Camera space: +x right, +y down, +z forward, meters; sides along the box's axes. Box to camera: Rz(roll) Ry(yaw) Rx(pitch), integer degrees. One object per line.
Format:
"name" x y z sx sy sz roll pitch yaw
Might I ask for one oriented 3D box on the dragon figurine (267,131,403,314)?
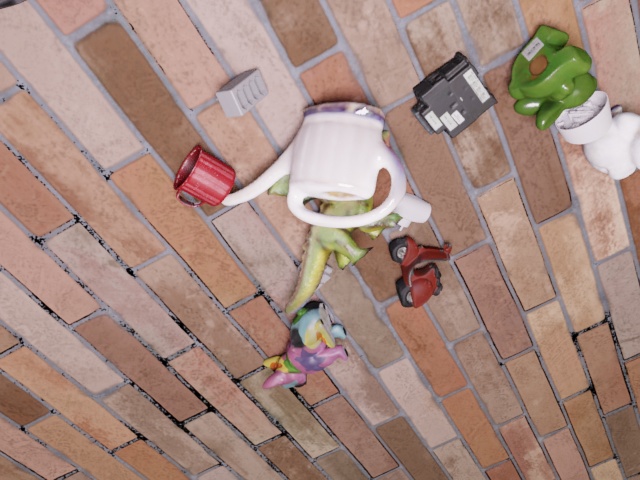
"dragon figurine" 0.003 -0.051 1.019 0.407 0.123 0.242 -43 96 11

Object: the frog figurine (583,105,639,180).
"frog figurine" 0.593 -0.177 0.996 0.123 0.163 0.134 -4 122 -5

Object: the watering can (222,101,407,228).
"watering can" -0.013 -0.138 0.914 0.348 0.103 0.226 7 80 22
